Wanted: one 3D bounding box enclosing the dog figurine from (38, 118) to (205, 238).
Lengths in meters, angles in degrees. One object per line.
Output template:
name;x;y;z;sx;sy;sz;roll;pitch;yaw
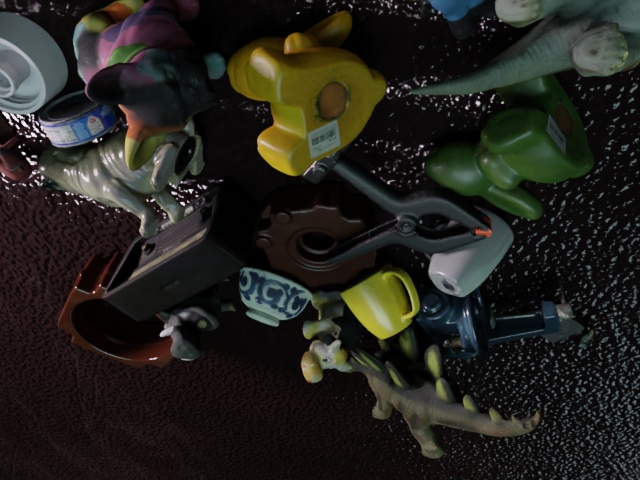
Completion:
dog figurine;-0.257;-0.112;0.677;0.191;0.121;0.172;27;100;5

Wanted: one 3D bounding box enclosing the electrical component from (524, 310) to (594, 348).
electrical component;0.381;0.135;0.850;0.102;0.045;0.078;36;127;-24

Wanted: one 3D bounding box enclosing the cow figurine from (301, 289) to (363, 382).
cow figurine;0.026;0.146;0.828;0.098;0.167;0.068;-7;127;17

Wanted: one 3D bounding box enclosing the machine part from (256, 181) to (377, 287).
machine part;-0.002;-0.002;0.765;0.179;0.056;0.179;3;136;3

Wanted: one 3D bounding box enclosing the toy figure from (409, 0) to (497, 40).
toy figure;0.100;-0.268;0.471;0.089;0.082;0.180;30;167;46

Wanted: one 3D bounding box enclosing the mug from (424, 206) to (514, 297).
mug;0.182;0.016;0.710;0.110;0.107;0.080;18;152;42

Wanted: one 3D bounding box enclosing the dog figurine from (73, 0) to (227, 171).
dog figurine;-0.183;-0.157;0.526;0.192;0.219;0.108;-5;130;12

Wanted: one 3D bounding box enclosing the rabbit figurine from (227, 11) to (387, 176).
rabbit figurine;-0.026;-0.171;0.550;0.162;0.173;0.121;-38;134;-17

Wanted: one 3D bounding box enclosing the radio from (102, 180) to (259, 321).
radio;-0.194;0.017;0.758;0.230;0.131;0.073;-26;125;29

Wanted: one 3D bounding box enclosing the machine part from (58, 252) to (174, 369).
machine part;-0.321;0.122;0.913;0.201;0.087;0.201;27;131;-18

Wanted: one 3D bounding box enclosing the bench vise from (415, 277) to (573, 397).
bench vise;0.257;0.133;0.818;0.241;0.129;0.223;-12;134;25

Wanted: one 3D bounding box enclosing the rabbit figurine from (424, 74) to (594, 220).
rabbit figurine;0.209;-0.100;0.621;0.159;0.121;0.170;32;149;-30

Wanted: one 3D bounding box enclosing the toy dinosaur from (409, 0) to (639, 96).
toy dinosaur;0.292;-0.207;0.471;0.405;0.192;0.131;-8;92;38

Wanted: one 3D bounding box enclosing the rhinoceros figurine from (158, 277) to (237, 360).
rhinoceros figurine;-0.188;0.093;0.799;0.112;0.190;0.073;-26;124;6

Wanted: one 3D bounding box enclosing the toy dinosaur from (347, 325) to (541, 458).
toy dinosaur;0.154;0.232;0.825;0.472;0.105;0.198;4;130;57

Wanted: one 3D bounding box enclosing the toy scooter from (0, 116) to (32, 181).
toy scooter;-0.420;-0.135;0.651;0.135;0.075;0.183;26;159;47

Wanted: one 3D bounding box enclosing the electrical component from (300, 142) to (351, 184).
electrical component;0.002;-0.094;0.598;0.021;0.063;0.094;31;132;-21
